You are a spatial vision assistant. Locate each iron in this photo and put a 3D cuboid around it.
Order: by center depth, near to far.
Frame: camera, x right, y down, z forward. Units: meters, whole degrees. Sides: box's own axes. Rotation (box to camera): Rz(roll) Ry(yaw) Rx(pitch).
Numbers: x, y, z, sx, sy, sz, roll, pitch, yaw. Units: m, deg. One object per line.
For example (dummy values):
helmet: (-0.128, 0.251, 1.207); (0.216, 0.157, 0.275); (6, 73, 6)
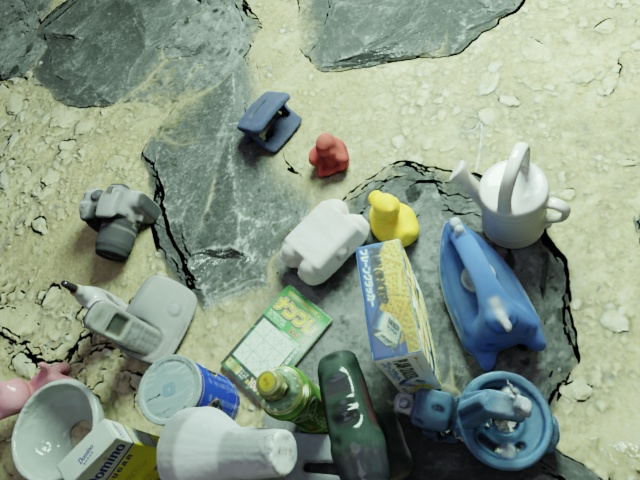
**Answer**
iron: (0.230, 0.050, 0.844); (0.118, 0.142, 0.258); (-23, 60, 6)

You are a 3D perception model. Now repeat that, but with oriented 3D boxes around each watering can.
watering can: (0.280, -0.070, 0.856); (0.172, 0.194, 0.101); (-1, 65, 18)

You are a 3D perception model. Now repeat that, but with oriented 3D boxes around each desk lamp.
desk lamp: (-0.086, 0.298, 0.786); (0.202, 0.214, 0.118); (-5, 64, 16)

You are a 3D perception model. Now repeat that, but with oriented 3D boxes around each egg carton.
egg carton: (0.009, 0.004, 0.982); (0.150, 0.069, 0.107); (-47, 60, -7)

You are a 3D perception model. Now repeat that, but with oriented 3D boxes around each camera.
camera: (-0.409, -0.034, 1.121); (0.142, 0.101, 0.137); (1, 65, 19)

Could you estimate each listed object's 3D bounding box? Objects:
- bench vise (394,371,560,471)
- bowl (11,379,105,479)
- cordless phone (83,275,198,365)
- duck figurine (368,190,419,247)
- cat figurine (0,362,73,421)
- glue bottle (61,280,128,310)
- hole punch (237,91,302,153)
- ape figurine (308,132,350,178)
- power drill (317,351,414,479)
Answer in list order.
bench vise: (0.195, 0.230, 0.722); (0.207, 0.220, 0.121); (-13, 62, 12)
bowl: (-0.425, 0.325, 0.966); (0.167, 0.075, 0.167); (-7, 63, 15)
cordless phone: (-0.300, 0.119, 0.961); (0.094, 0.185, 0.148); (15, 70, 24)
duck figurine: (0.118, -0.041, 0.958); (0.077, 0.086, 0.104); (-38, 59, -2)
cat figurine: (-0.514, 0.262, 1.001); (0.128, 0.118, 0.067); (-42, 60, -4)
glue bottle: (-0.392, 0.107, 1.004); (0.078, 0.173, 0.037); (35, 80, 29)
hole punch: (-0.109, -0.242, 1.129); (0.100, 0.091, 0.109); (32, 78, 29)
ape figurine: (0.016, -0.163, 1.048); (0.077, 0.092, 0.076); (27, 76, 28)
power drill: (0.063, 0.267, 0.754); (0.075, 0.209, 0.229); (-23, 60, 7)
